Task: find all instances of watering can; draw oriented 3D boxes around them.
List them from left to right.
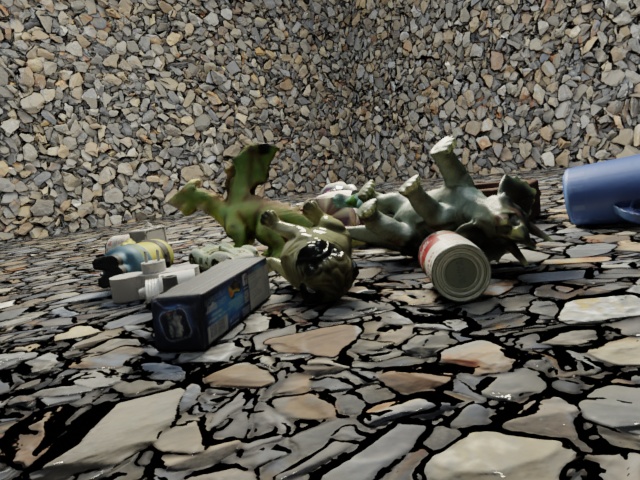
[{"bbox_3d":[0.004,-0.064,1.267,0.347,0.103,0.226,-3,9,24],"label":"watering can"}]

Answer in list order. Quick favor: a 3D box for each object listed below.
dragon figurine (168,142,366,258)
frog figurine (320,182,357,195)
[{"bbox_3d":[-0.116,-0.079,1.044,0.409,0.243,0.122,-7,1,15],"label":"dragon figurine"},{"bbox_3d":[0.071,-0.156,1.823,0.136,0.122,0.162,-25,11,23],"label":"frog figurine"}]
